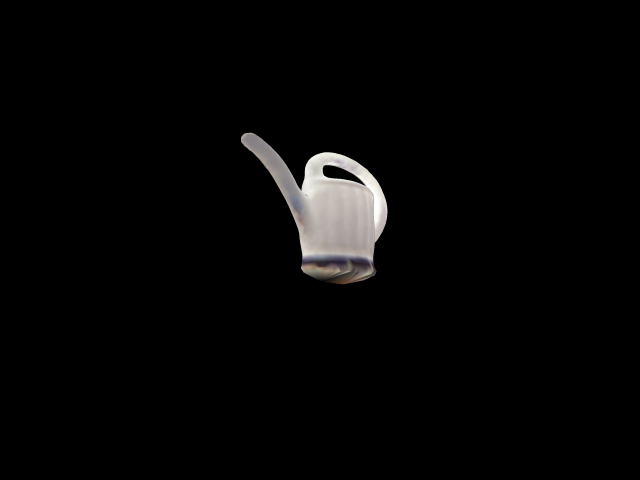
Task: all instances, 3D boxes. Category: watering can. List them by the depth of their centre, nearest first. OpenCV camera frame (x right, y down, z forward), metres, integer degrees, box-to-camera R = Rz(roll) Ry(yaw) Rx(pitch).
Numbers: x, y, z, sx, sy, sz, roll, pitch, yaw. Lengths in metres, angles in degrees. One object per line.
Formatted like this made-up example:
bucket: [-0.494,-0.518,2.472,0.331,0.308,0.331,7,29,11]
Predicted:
watering can: [0.003,-0.043,0.850,0.103,0.227,0.346,-11,-15,42]
